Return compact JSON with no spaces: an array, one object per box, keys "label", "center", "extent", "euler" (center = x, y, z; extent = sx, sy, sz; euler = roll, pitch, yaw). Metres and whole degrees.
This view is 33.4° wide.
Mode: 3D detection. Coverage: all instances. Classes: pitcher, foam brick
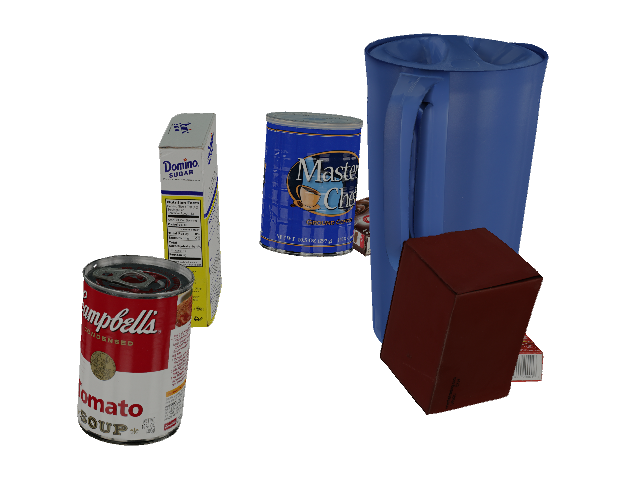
[{"label":"pitcher","center":[0.092,-0.029,0.812],"extent":[0.149,0.243,0.145],"euler":[-7,23,-18]},{"label":"foam brick","center":[0.069,0.040,0.542],"extent":[0.052,0.078,0.051],"euler":[-8,36,-26]}]

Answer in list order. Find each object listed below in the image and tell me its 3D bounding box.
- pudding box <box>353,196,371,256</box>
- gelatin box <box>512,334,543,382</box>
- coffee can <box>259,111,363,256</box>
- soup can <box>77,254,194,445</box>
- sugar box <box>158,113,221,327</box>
[{"label":"pudding box","center":[0.079,-0.025,1.525],"extent":[0.113,0.039,0.090],"euler":[-22,36,-32]},{"label":"gelatin box","center":[0.145,0.101,0.949],"extent":[0.089,0.030,0.073],"euler":[-1,12,-4]},{"label":"coffee can","center":[-0.011,-0.062,1.139],"extent":[0.103,0.140,0.103],"euler":[4,12,-1]},{"label":"soup can","center":[-0.117,0.068,0.669],"extent":[0.068,0.102,0.068],"euler":[6,18,-2]},{"label":"sugar box","center":[-0.117,-0.018,0.966],"extent":[0.048,0.176,0.093],"euler":[-1,25,2]}]
